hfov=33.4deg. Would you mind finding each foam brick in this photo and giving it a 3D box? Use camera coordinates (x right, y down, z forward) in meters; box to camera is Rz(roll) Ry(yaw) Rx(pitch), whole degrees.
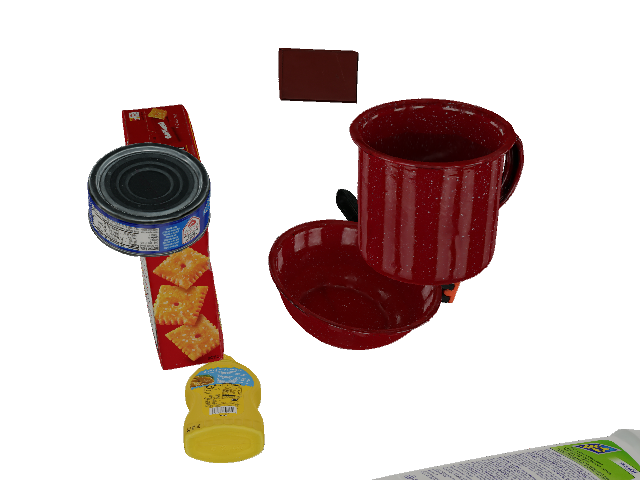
[{"bbox_3d":[-0.003,-0.166,1.072,0.078,0.051,0.053,2,12,-5],"label":"foam brick"}]

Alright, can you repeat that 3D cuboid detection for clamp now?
[{"bbox_3d":[0.060,0.017,1.244,0.210,0.036,0.164,31,38,23],"label":"clamp"}]

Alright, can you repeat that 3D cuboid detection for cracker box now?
[{"bbox_3d":[-0.147,-0.005,1.069,0.072,0.214,0.164,-8,34,-10],"label":"cracker box"}]

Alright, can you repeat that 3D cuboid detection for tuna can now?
[{"bbox_3d":[-0.119,-0.030,0.745,0.086,0.034,0.086,4,44,-4],"label":"tuna can"}]

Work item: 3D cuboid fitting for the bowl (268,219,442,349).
[{"bbox_3d":[0.027,0.050,0.980,0.162,0.055,0.162,10,36,-7],"label":"bowl"}]

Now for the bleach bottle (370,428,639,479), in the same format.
[{"bbox_3d":[0.150,0.159,0.626,0.250,0.068,0.103,-7,20,-24],"label":"bleach bottle"}]

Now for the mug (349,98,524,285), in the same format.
[{"bbox_3d":[0.072,-0.031,0.625,0.117,0.081,0.093,-21,36,-31],"label":"mug"}]

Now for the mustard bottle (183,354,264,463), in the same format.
[{"bbox_3d":[-0.122,0.200,1.341,0.096,0.058,0.191,-3,26,-4],"label":"mustard bottle"}]
